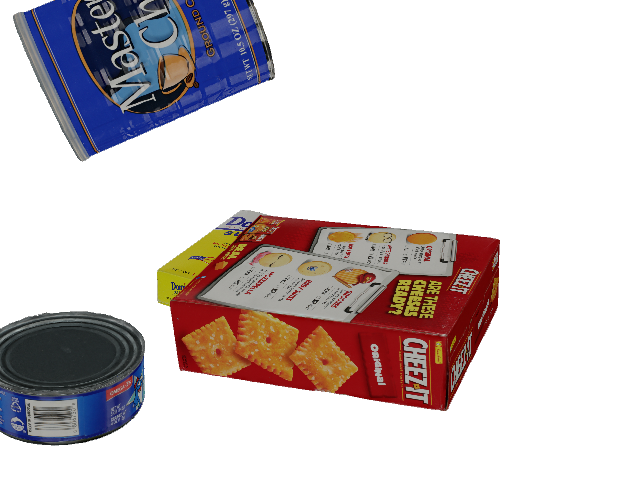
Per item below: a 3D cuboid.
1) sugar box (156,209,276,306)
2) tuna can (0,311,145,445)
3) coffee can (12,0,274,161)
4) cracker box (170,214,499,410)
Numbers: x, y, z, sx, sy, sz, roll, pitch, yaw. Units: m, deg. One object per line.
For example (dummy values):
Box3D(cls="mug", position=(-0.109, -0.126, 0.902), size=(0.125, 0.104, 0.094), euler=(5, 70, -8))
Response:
Box3D(cls="sugar box", position=(-0.087, 0.023, 1.135), size=(0.093, 0.048, 0.176), euler=(14, 31, 21))
Box3D(cls="tuna can", position=(-0.136, 0.072, 0.565), size=(0.086, 0.034, 0.086), euler=(2, 24, -1))
Box3D(cls="coffee can", position=(-0.114, -0.126, 0.701), size=(0.140, 0.103, 0.103), euler=(-24, 3, -7))
Box3D(cls="cracker box", position=(0.017, 0.050, 0.828), size=(0.214, 0.072, 0.164), euler=(6, 27, 21))
